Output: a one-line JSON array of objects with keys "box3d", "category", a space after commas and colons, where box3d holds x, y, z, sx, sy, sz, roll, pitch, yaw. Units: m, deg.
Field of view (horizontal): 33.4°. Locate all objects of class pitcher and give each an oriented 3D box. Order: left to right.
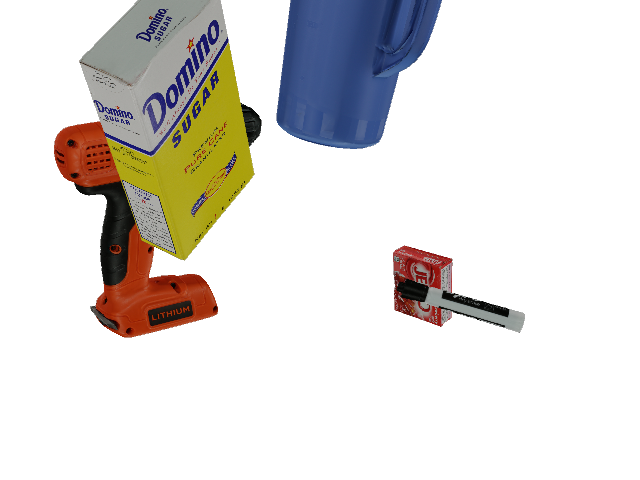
[{"box3d": [0.036, -0.213, 1.019, 0.145, 0.243, 0.149, 11, 18, 0], "category": "pitcher"}]

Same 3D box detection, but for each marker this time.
[{"box3d": [0.130, 0.060, 0.996, 0.121, 0.020, 0.020, 17, 1, 3], "category": "marker"}]

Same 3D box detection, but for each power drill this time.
[{"box3d": [-0.130, -0.022, 0.911, 0.184, 0.188, 0.057, -13, 22, -30], "category": "power drill"}]

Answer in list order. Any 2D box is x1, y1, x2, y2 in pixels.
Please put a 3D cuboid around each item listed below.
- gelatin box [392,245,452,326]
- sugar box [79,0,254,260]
[{"box3d": [0.130, 0.057, 1.359, 0.073, 0.089, 0.030, 18, 34, 35], "category": "gelatin box"}, {"box3d": [-0.093, -0.076, 0.695, 0.048, 0.093, 0.176, 25, -30, 19], "category": "sugar box"}]
